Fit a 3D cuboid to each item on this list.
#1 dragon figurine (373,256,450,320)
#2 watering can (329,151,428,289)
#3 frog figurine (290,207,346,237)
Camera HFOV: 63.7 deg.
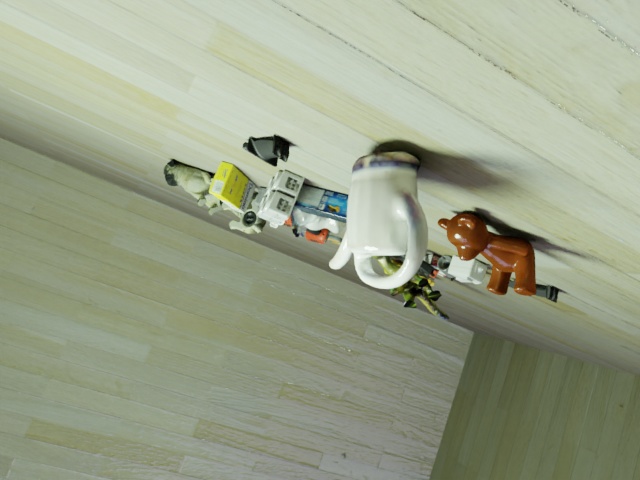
[{"bbox_3d":[0.292,0.128,1.780,0.404,0.121,0.248,42,10,-40],"label":"dragon figurine"},{"bbox_3d":[0.085,-0.034,0.884,0.104,0.225,0.347,5,-2,-20],"label":"watering can"},{"bbox_3d":[0.004,-0.070,1.387,0.159,0.125,0.135,-18,-22,8],"label":"frog figurine"}]
